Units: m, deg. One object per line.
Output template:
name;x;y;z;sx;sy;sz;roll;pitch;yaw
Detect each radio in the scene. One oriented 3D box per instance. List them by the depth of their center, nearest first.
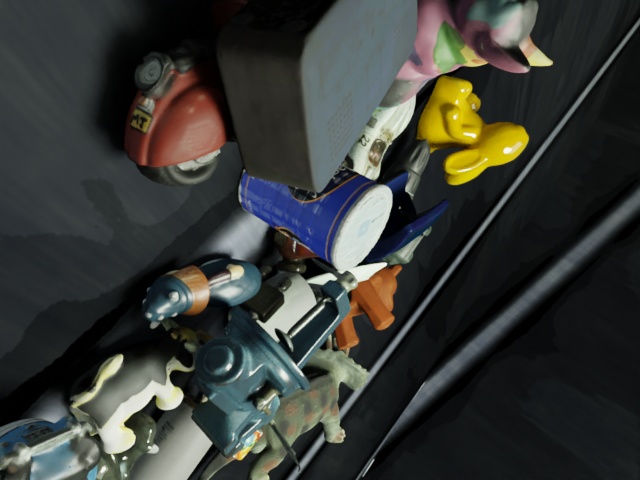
radio;0.011;-0.162;0.443;0.229;0.073;0.131;-60;155;-32

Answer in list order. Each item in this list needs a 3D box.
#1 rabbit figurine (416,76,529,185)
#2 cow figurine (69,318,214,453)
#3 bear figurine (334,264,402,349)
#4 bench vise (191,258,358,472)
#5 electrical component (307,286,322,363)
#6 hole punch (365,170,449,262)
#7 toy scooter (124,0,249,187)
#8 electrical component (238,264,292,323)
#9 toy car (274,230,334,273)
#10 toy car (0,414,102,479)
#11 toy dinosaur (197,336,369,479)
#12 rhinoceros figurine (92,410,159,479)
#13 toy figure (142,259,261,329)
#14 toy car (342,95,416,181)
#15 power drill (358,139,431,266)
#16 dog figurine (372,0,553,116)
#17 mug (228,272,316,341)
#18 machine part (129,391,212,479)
rabbit figurine;0.253;-0.175;0.897;0.162;0.173;0.121;-61;159;-4
cow figurine;-0.183;0.135;0.572;0.167;0.068;0.098;-39;143;-38
bear figurine;0.094;0.113;0.993;0.120;0.132;0.195;-34;160;25
bench vise;-0.042;0.133;0.615;0.240;0.129;0.223;-43;142;-17
electrical component;-0.030;0.132;0.860;0.115;0.058;0.134;-58;156;-6
hole punch;0.113;-0.023;0.780;0.142;0.092;0.115;-35;151;-40
toy scooter;-0.084;-0.132;0.436;0.184;0.075;0.135;-41;149;-39
electrical component;-0.081;0.072;0.684;0.094;0.063;0.021;-47;153;-31
toy car;-0.002;-0.002;0.762;0.202;0.053;0.089;-3;101;-62
toy car;-0.261;0.214;0.466;0.109;0.103;0.161;-16;127;-52
toy dinosaur;-0.052;0.299;0.950;0.405;0.131;0.192;-20;123;-48
rhinoceros figurine;-0.252;0.271;0.584;0.190;0.073;0.112;-54;154;-8
toy figure;-0.130;0.054;0.584;0.154;0.058;0.064;-8;120;-54
toy car;0.073;-0.138;0.741;0.201;0.056;0.073;-61;155;6
power drill;0.140;-0.044;0.947;0.232;0.086;0.207;-56;159;-2
dog figurine;0.127;-0.200;0.579;0.108;0.219;0.191;-23;137;-46
mug;-0.071;0.106;0.735;0.107;0.081;0.109;-23;140;-35
machine part;-0.202;0.285;0.690;0.243;0.079;0.079;-53;155;-9
